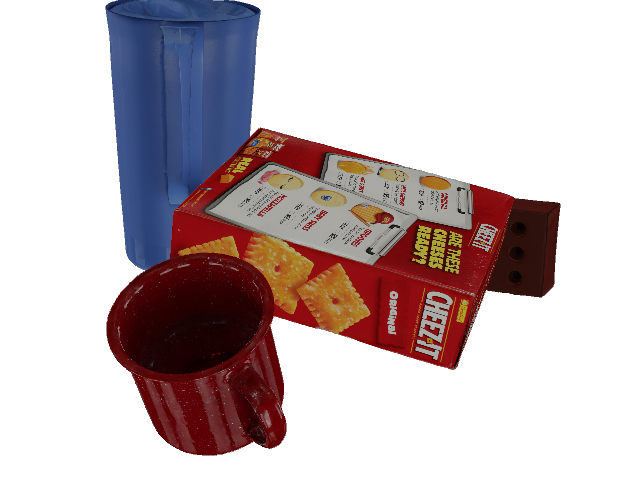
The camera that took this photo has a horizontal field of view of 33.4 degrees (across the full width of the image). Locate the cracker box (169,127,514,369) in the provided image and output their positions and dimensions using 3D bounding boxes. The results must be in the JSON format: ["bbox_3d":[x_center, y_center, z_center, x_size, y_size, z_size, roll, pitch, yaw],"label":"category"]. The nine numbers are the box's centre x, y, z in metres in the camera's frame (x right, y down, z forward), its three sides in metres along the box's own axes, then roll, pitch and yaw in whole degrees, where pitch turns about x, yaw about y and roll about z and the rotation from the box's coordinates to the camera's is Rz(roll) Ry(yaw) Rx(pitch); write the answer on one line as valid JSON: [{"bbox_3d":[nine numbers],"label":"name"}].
[{"bbox_3d":[0.019,0.000,0.783,0.214,0.072,0.164,17,30,12],"label":"cracker box"}]

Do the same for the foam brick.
[{"bbox_3d":[0.178,0.006,0.939,0.053,0.078,0.051,7,16,23],"label":"foam brick"}]

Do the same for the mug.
[{"bbox_3d":[-0.058,0.073,0.599,0.093,0.081,0.117,-36,50,-24],"label":"mug"}]

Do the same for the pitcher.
[{"bbox_3d":[-0.123,-0.091,0.953,0.145,0.243,0.148,18,26,36],"label":"pitcher"}]
